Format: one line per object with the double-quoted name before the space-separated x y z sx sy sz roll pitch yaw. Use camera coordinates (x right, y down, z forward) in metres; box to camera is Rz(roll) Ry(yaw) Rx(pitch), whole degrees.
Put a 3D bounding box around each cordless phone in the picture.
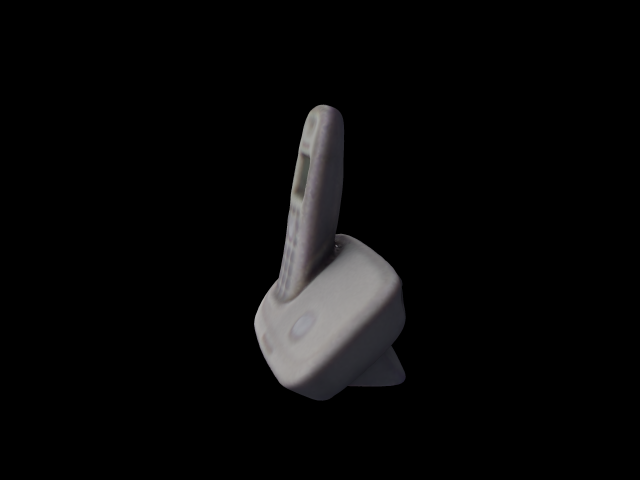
"cordless phone" 0.004 0.001 0.400 0.094 0.185 0.147 -5 15 -18
